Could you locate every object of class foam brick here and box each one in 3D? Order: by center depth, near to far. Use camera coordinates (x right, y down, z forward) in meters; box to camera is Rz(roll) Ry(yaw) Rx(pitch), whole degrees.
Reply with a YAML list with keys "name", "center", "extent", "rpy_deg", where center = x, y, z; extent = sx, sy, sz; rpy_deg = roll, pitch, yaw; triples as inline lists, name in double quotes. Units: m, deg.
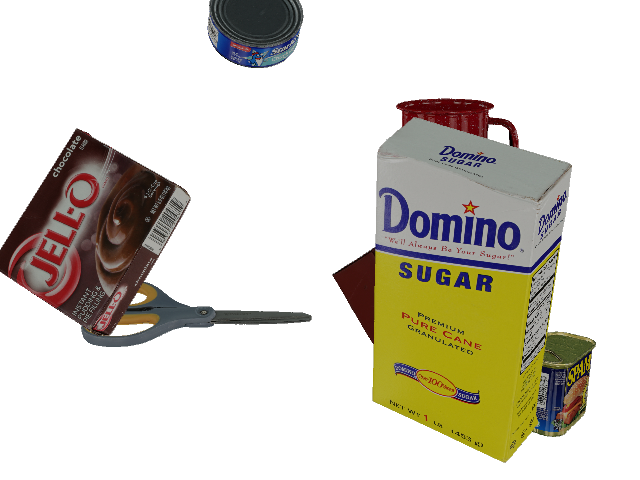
- name: "foam brick"
  center: [0.058, 0.039, 0.781]
  extent: [0.052, 0.078, 0.051]
  rpy_deg: [-31, -2, -44]

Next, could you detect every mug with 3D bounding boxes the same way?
- name: "mug"
  center: [0.131, -0.090, 1.026]
  extent: [0.117, 0.081, 0.093]
  rpy_deg: [2, 15, 11]

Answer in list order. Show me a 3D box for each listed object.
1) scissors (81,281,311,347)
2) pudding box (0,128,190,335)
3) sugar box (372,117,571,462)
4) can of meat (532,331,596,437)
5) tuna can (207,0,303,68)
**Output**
- name: "scissors"
  center: [-0.117, 0.059, 0.974]
  extent: [0.201, 0.016, 0.096]
  rpy_deg: [-8, 35, -14]
- name: "pudding box"
  center: [-0.154, -0.006, 0.720]
  extent: [0.090, 0.113, 0.039]
  rpy_deg: [29, -7, 19]
- name: "sugar box"
  center: [0.076, 0.029, 0.576]
  extent: [0.093, 0.176, 0.048]
  rpy_deg: [20, 42, 29]
- name: "can of meat"
  center: [0.254, 0.154, 1.151]
  extent: [0.058, 0.084, 0.101]
  rpy_deg: [11, 17, 32]
- name: "tuna can"
  center: [-0.060, -0.199, 0.976]
  extent: [0.086, 0.086, 0.034]
  rpy_deg: [0, -32, -11]
